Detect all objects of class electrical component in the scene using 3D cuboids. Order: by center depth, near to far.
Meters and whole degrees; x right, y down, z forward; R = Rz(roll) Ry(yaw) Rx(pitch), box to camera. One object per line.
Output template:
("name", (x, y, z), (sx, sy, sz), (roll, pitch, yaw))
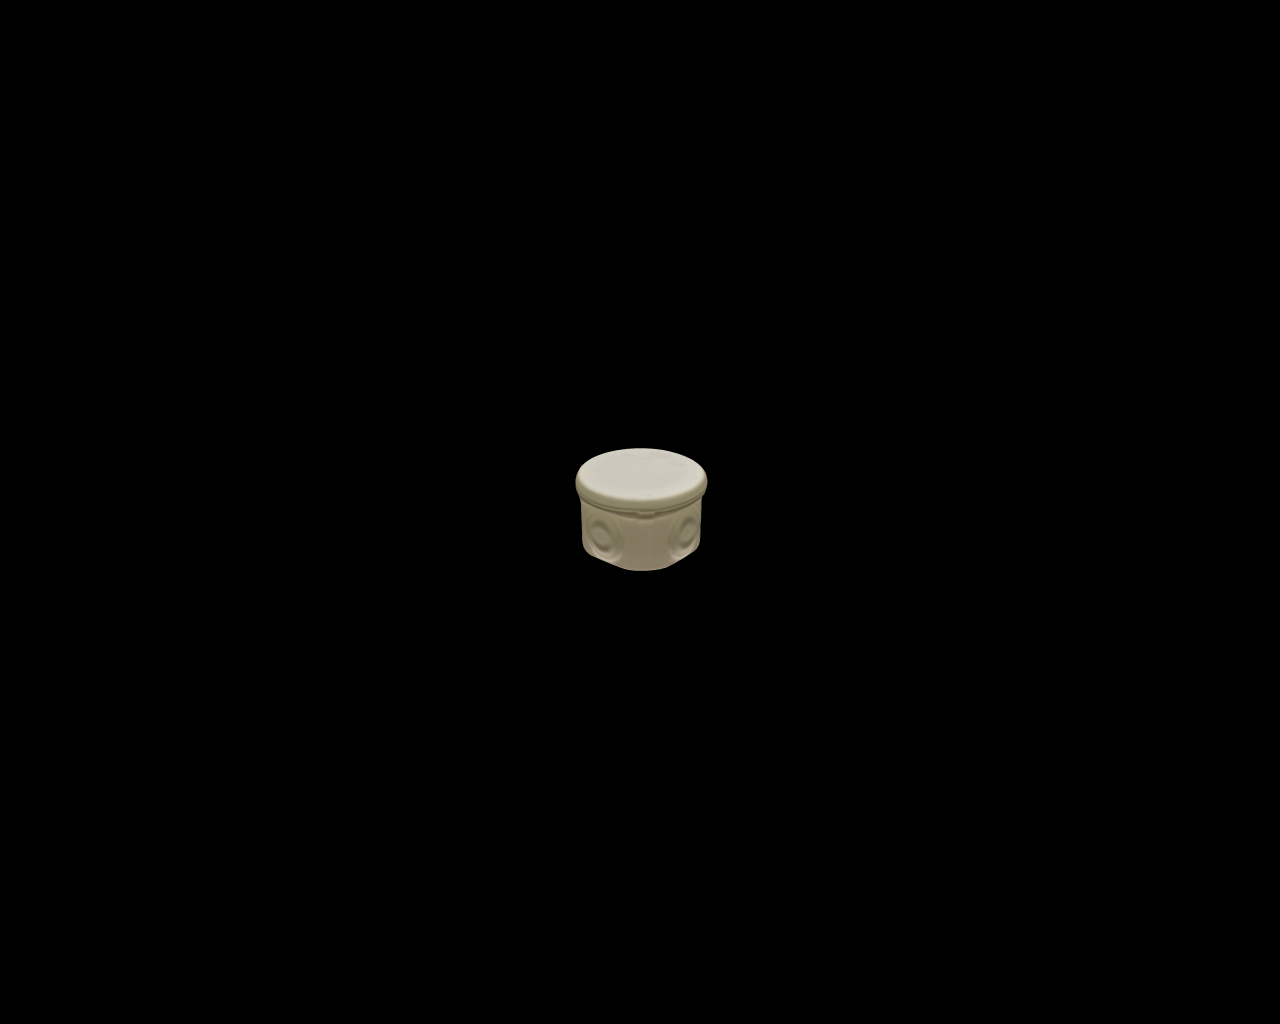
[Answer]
("electrical component", (0.001, -0.003, 0.650), (0.080, 0.050, 0.080), (0, 26, 0))
